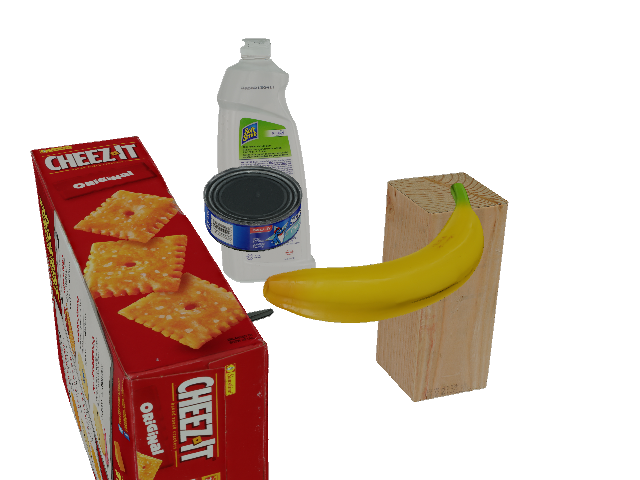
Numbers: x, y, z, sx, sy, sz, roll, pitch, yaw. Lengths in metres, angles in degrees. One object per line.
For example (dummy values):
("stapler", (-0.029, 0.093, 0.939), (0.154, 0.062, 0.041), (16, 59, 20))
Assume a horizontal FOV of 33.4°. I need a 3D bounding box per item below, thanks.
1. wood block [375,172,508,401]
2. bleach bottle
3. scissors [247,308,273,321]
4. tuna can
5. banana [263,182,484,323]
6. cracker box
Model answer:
("wood block", (0.119, 0.046, 1.077), (0.090, 0.206, 0.091), (-8, 26, -21))
("bleach bottle", (-0.058, -0.086, 1.127), (0.102, 0.251, 0.068), (-7, 16, -23))
("scissors", (-0.129, 0.109, 1.149), (0.201, 0.016, 0.096), (-5, 29, -23))
("tuna can", (-0.059, -0.028, 0.931), (0.086, 0.034, 0.086), (2, 38, -1))
("banana", (0.052, 0.020, 0.727), (0.197, 0.037, 0.070), (-25, 54, -38))
("cracker box", (-0.093, 0.064, 0.566), (0.072, 0.164, 0.214), (-11, 34, -20))
